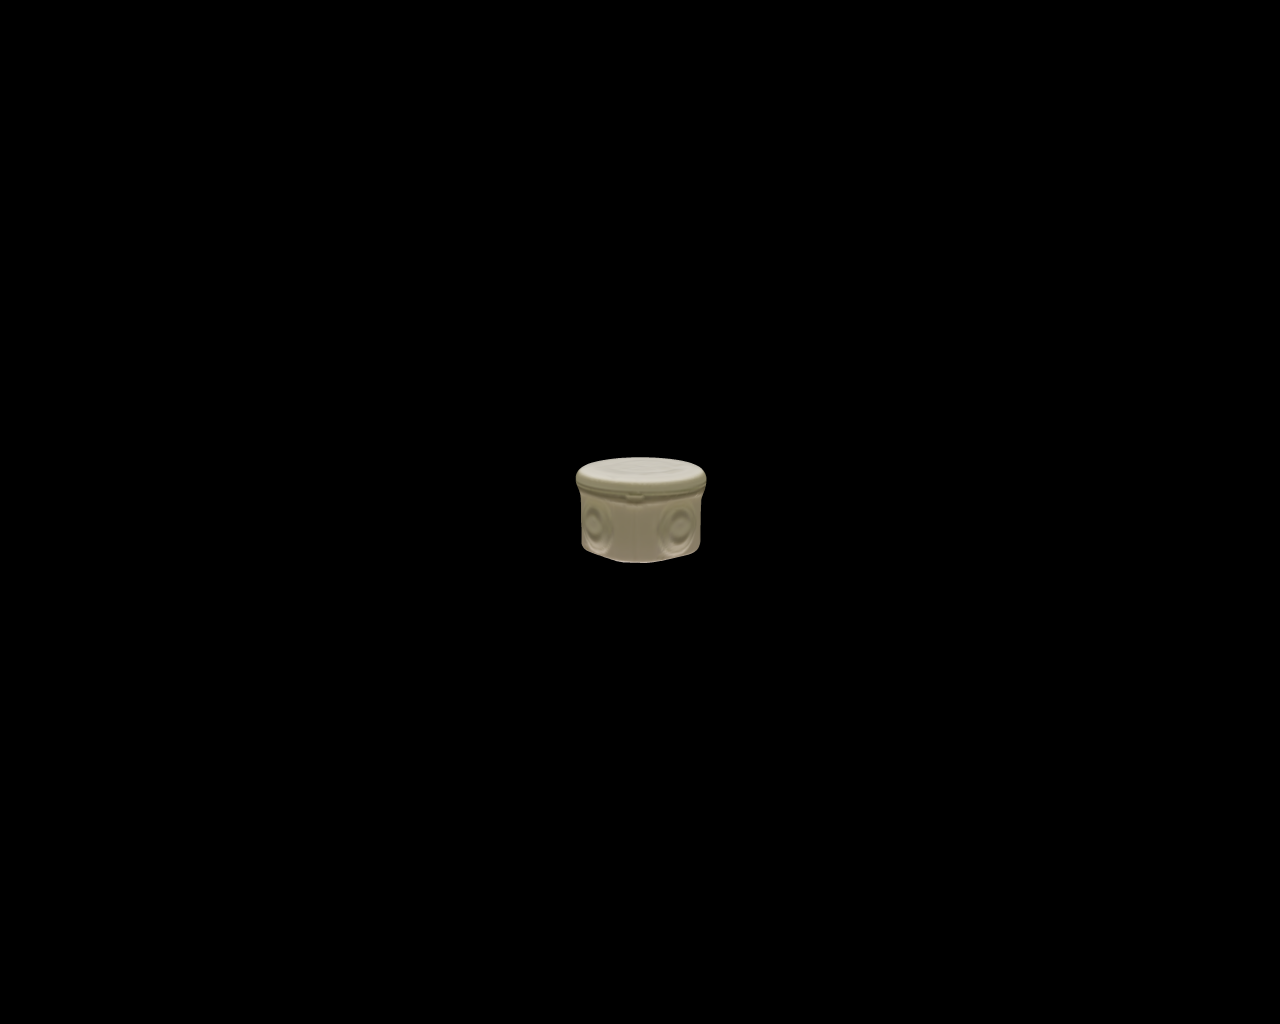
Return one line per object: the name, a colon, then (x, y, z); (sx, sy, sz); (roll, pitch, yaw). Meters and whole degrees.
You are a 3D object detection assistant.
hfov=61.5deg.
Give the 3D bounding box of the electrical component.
electrical component: (0.001, -0.003, 0.650); (0.080, 0.051, 0.080); (0, 13, 0)
